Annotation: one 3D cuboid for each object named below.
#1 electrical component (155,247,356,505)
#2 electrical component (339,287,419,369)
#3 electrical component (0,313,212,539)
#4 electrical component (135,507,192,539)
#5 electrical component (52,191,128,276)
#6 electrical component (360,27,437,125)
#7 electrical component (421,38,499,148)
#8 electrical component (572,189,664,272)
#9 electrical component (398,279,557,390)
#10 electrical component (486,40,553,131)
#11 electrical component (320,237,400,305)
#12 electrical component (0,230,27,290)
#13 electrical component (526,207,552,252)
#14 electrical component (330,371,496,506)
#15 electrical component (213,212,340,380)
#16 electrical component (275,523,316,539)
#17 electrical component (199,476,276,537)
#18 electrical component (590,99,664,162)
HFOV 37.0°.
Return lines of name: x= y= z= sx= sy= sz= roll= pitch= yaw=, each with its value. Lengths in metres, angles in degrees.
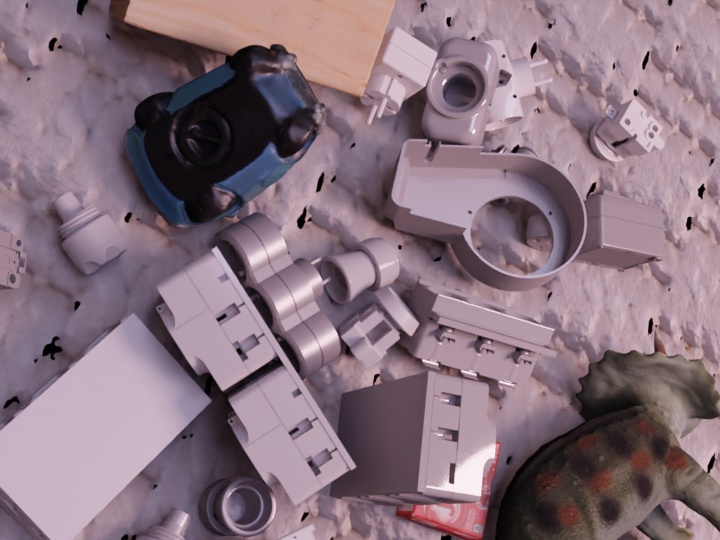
electrical component: x=-0.083 y=0.080 z=0.813 sx=0.060 sy=0.105 sz=0.186 roll=-32 pitch=91 yaw=-7
electrical component: x=0.016 y=0.047 z=0.908 sx=0.055 sy=0.066 sz=0.048 roll=-40 pitch=99 yaw=4
electrical component: x=-0.198 y=0.116 z=0.781 sx=0.089 sy=0.062 sz=0.150 roll=50 pitch=61 yaw=-9
electrical component: x=-0.146 y=0.207 z=0.796 sx=0.048 sy=0.048 sz=0.062 roll=36 pitch=61 yaw=-16
electrical component: x=-0.210 y=-0.030 z=0.820 sx=0.043 sy=0.043 sz=0.062 roll=-38 pitch=97 yaw=-30
electrical component: x=0.023 y=-0.165 z=0.963 sx=0.047 sy=0.066 sz=0.076 roll=29 pitch=66 yaw=-20
electrical component: x=0.092 y=-0.159 z=0.983 sx=0.054 sy=0.059 sz=0.095 roll=14 pitch=86 yaw=11
electrical component: x=0.254 y=-0.038 z=1.059 sx=0.096 sy=0.062 sz=0.061 roll=9 pitch=74 yaw=-26
electrical component: x=0.100 y=0.059 z=0.949 sx=0.121 sy=0.079 sz=0.063 roll=17 pitch=100 yaw=-24
electrical component: x=0.144 y=-0.182 z=1.033 sx=0.079 sy=0.043 sz=0.077 roll=-15 pitch=85 yaw=4
electrical component: x=0.000 y=0.000 z=0.924 sx=0.055 sy=0.045 sz=0.045 roll=-24 pitch=90 yaw=-31
electrical component: x=-0.276 y=-0.007 z=0.760 sx=0.081 sy=0.064 sz=0.042 roll=31 pitch=58 yaw=-66
electrical component: x=0.184 y=-0.050 z=1.035 sx=0.045 sy=0.045 sz=0.055 roll=19 pitch=70 yaw=-23
electrical component: x=0.040 y=0.138 z=0.852 sx=0.062 sy=0.150 sz=0.089 roll=14 pitch=72 yaw=-23
electrical component: x=-0.055 y=0.014 z=0.887 sx=0.074 sy=0.052 sz=0.138 roll=-31 pitch=94 yaw=-31
electrical component: x=-0.075 y=0.235 z=0.798 sx=0.100 sy=0.099 sz=0.048 roll=-19 pitch=75 yaw=-30
electrical component: x=-0.095 y=0.181 z=0.824 sx=0.045 sy=0.055 sz=0.045 roll=7 pitch=75 yaw=-27
electrical component: x=0.267 y=-0.138 z=1.093 sx=0.066 sy=0.055 sz=0.048 roll=41 pitch=63 yaw=-14
